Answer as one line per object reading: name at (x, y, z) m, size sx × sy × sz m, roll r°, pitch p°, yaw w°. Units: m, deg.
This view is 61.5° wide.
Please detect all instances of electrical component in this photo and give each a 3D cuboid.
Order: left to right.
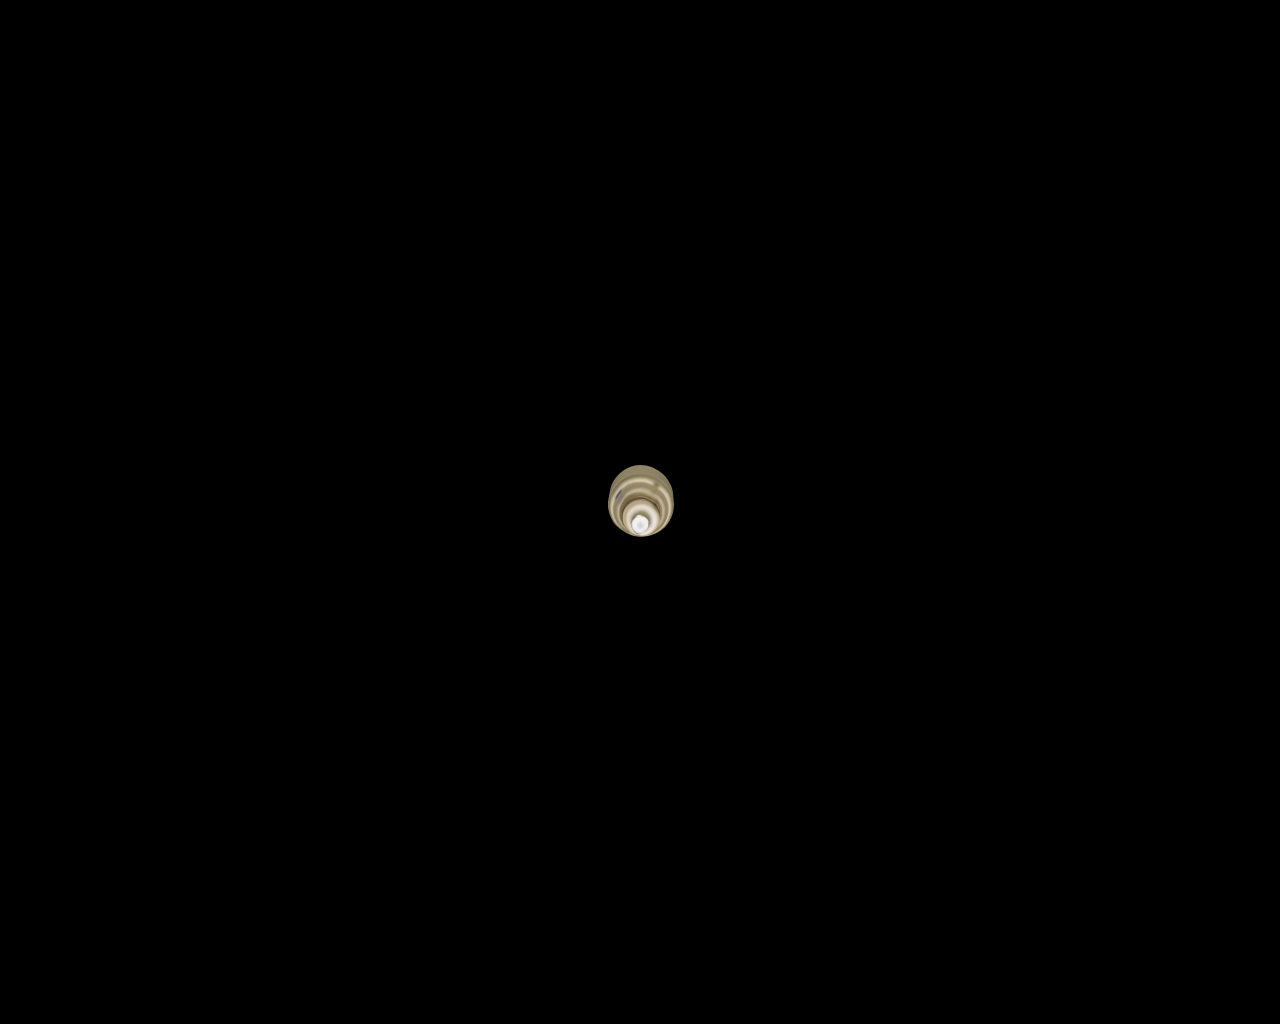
electrical component at (0.001, -0.003, 0.650) m, size 0.040 × 0.040 × 0.078 m, roll 0°, pitch 16°, yaw 0°
